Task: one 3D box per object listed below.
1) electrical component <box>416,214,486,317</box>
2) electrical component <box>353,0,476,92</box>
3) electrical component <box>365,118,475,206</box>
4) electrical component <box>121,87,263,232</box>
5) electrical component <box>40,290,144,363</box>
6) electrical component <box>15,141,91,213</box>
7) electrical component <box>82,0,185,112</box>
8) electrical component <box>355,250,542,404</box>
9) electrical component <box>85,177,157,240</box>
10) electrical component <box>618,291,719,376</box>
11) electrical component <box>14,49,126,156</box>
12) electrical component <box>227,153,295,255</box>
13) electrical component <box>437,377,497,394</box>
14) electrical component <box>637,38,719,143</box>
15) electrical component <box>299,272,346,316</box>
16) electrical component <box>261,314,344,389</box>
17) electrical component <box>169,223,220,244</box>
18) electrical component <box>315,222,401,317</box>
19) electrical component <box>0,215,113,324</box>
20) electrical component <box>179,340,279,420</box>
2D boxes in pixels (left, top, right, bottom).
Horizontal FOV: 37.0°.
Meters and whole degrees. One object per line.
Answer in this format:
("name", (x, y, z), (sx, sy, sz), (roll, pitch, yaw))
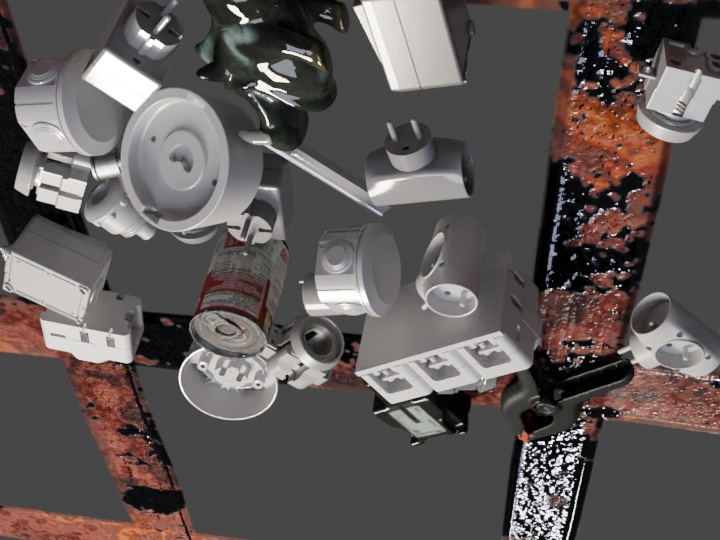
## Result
("electrical component", (0.072, 0.005, 0.903), (0.044, 0.077, 0.079), (23, 140, -13))
("electrical component", (0.038, -0.165, 0.718), (0.061, 0.061, 0.096), (-4, 139, 19))
("electrical component", (0.042, -0.086, 0.827), (0.077, 0.043, 0.079), (-4, 138, 19))
("electrical component", (-0.124, -0.084, 0.831), (0.108, 0.108, 0.060), (-18, 174, 32))
("electrical component", (-0.266, 0.055, 1.073), (0.089, 0.050, 0.055), (11, 140, 2))
("electrical component", (-0.260, -0.081, 0.911), (0.055, 0.048, 0.066), (15, 142, -16))
("electrical component", (-0.152, -0.165, 0.765), (0.047, 0.065, 0.077), (32, 137, -23))
("electrical component", (0.079, 0.055, 0.951), (0.150, 0.089, 0.061), (-19, 131, 33))
("electrical component", (-0.205, -0.049, 0.937), (0.048, 0.048, 0.062), (-18, 139, 32))
("electrical component", (0.266, 0.064, 0.949), (0.077, 0.044, 0.079), (34, 136, -25))
("electrical component", (-0.219, -0.127, 0.819), (0.051, 0.080, 0.080), (1, 140, 22))
("electrical component", (-0.086, -0.047, 0.881), (0.047, 0.076, 0.065), (6, 141, 8))
("electrical component", (0.098, 0.092, 1.018), (0.055, 0.066, 0.048), (1, 107, -8))
("electrical component", (0.219, -0.121, 0.737), (0.066, 0.048, 0.055), (13, 134, -2))
("electrical component", (-0.016, 0.020, 0.974), (0.078, 0.040, 0.040), (-4, 138, 19))
("electrical component", (-0.052, 0.076, 1.038), (0.078, 0.058, 0.057), (31, 140, -21))
("electrical component", (-0.143, -0.054, 0.905), (0.048, 0.066, 0.055), (45, 160, 26))
("electrical component", (0.000, 0.000, 0.915), (0.051, 0.080, 0.080), (-2, 139, 25))
("electrical component", (-0.286, -0.006, 1.001), (0.096, 0.061, 0.061), (26, 140, -4))
("electrical component", (-0.128, 0.098, 1.078), (0.099, 0.064, 0.099), (7, 141, 6))
